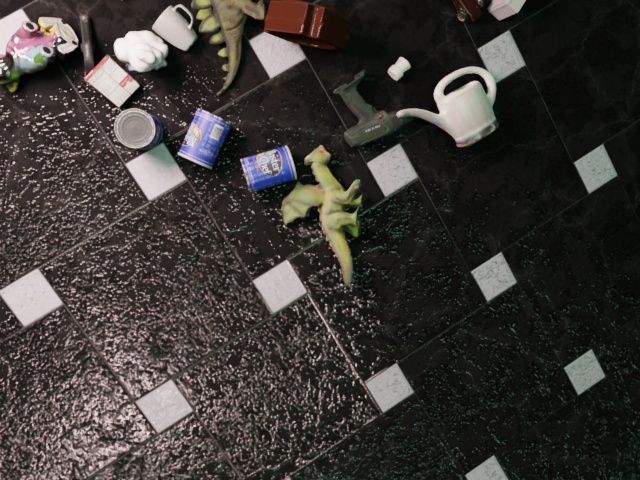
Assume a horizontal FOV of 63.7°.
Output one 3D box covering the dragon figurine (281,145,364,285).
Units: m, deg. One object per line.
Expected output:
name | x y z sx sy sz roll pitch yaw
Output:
dragon figurine | 0.005 -0.078 1.545 0.243 0.122 0.409 7 93 7

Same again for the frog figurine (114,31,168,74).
frog figurine | -0.476 -0.503 1.366 0.137 0.160 0.122 8 95 -11

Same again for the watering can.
watering can | 0.406 -0.379 1.555 0.350 0.104 0.222 -32 102 -13
